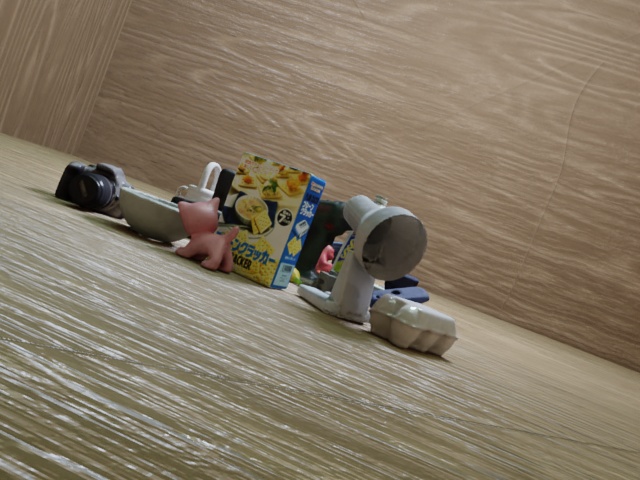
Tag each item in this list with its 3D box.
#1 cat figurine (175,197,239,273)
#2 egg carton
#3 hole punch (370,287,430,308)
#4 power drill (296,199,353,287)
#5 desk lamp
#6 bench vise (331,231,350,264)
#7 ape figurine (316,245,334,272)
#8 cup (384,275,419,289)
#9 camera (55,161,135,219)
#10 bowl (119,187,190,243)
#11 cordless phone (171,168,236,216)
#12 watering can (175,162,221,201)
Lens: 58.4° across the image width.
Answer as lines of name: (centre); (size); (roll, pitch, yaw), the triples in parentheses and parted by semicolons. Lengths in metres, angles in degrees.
cat figurine: (-0.196, -0.018, 0.998); (0.127, 0.118, 0.067); (21, 1, 26)
egg carton: (0.155, 0.141, 0.951); (0.151, 0.069, 0.107); (19, 2, -42)
hole punch: (0.145, 0.123, 1.098); (0.101, 0.091, 0.108); (20, 1, -9)
power drill: (0.012, 0.005, 1.310); (0.229, 0.208, 0.076); (21, 1, 22)
desk lamp: (0.070, 0.031, 0.990); (0.118, 0.213, 0.202); (20, 2, -30)
bench vise: (0.102, 0.023, 1.700); (0.122, 0.220, 0.206); (20, 1, -27)
ape figurine: (0.013, 0.059, 1.643); (0.076, 0.092, 0.078); (20, 1, -6)
cup: (0.201, 0.131, 1.534); (0.091, 0.095, 0.118); (22, 2, 41)
camera: (-0.461, -0.112, 1.156); (0.143, 0.101, 0.137); (21, 1, 0)
bowl: (-0.309, -0.039, 1.089); (0.167, 0.075, 0.167); (21, 1, 0)
cordless phone: (-0.274, -0.092, 1.364); (0.147, 0.185, 0.094); (21, 1, 0)
watering can: (-0.300, -0.110, 1.526); (0.173, 0.194, 0.101); (20, 1, -8)
